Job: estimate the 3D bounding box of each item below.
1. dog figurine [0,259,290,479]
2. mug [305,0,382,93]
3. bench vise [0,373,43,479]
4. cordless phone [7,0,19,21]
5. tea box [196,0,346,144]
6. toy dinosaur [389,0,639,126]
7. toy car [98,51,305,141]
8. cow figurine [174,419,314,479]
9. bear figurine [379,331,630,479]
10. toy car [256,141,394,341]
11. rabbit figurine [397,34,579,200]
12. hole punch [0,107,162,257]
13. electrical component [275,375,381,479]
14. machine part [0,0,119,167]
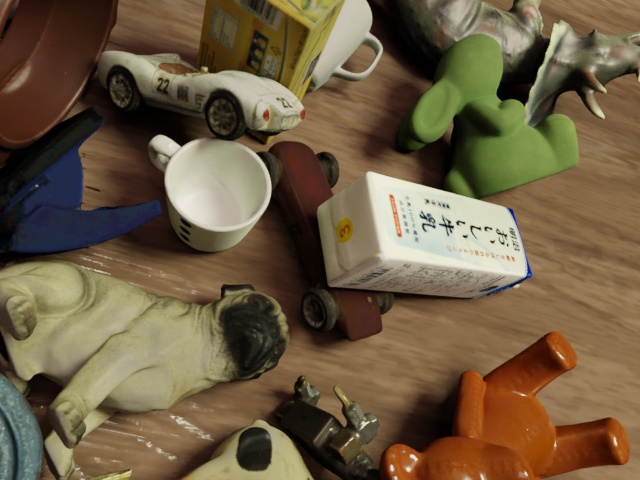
[{"bbox_3d":[-0.135,0.059,0.414,0.190,0.121,0.172,-25,80,-41],"label":"dog figurine"},{"bbox_3d":[0.007,-0.209,0.585,0.109,0.081,0.107,34,73,-9],"label":"mug"},{"bbox_3d":[-0.200,0.074,0.231,0.129,0.241,0.223,-20,94,-40],"label":"bench vise"},{"bbox_3d":[-0.268,-0.300,0.464,0.089,0.184,0.146,38,61,5],"label":"cordless phone"},{"bbox_3d":[-0.053,-0.177,0.493,0.098,0.169,0.068,36,62,-3],"label":"tea box"},{"bbox_3d":[0.180,-0.257,0.645,0.405,0.131,0.192,18,62,-4],"label":"toy dinosaur"},{"bbox_3d":[-0.107,-0.129,0.470,0.202,0.056,0.073,19,21,25],"label":"toy car"},{"bbox_3d":[-0.007,0.220,0.386,0.127,0.085,0.195,-33,77,-26],"label":"cow figurine"},{"bbox_3d":[0.140,0.160,0.405,0.196,0.132,0.120,-4,63,-58],"label":"bear figurine"},{"bbox_3d":[-0.001,-0.002,0.500,0.089,0.053,0.202,-9,71,-44],"label":"toy car"},{"bbox_3d":[0.164,-0.129,0.580,0.159,0.121,0.170,-17,88,-3],"label":"rabbit figurine"},{"bbox_3d":[-0.195,-0.024,0.396,0.116,0.142,0.092,-50,124,-31],"label":"hole punch"},{"bbox_3d":[0.009,0.146,0.417,0.078,0.102,0.045,48,66,-18],"label":"electrical component"},{"bbox_3d":[-0.234,-0.168,0.407,0.087,0.201,0.201,28,61,-8],"label":"machine part"}]
